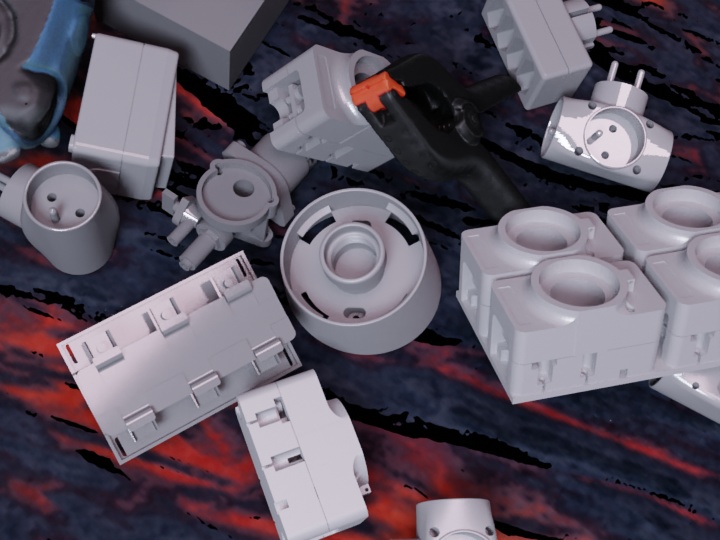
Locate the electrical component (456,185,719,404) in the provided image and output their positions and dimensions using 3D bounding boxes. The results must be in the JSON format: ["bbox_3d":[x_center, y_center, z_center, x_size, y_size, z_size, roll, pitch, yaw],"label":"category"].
[{"bbox_3d":[0.164,0.008,0.653,0.186,0.060,0.105,-9,37,-11],"label":"electrical component"}]

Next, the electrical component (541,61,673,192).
[{"bbox_3d":[0.171,-0.101,0.723,0.077,0.044,0.079,18,83,-1],"label":"electrical component"}]

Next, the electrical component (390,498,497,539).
[{"bbox_3d":[0.038,0.172,0.615,0.079,0.044,0.077,0,71,-7],"label":"electrical component"}]

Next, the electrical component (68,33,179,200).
[{"bbox_3d":[-0.144,-0.100,0.675,0.061,0.061,0.096,10,70,-12],"label":"electrical component"}]

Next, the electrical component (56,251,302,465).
[{"bbox_3d":[-0.102,0.049,0.624,0.121,0.063,0.078,-28,92,-16],"label":"electrical component"}]

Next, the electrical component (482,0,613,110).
[{"bbox_3d":[0.138,-0.165,0.745,0.076,0.047,0.083,-18,74,-13],"label":"electrical component"}]

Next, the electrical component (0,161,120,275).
[{"bbox_3d":[-0.188,-0.038,0.641,0.079,0.077,0.043,29,70,3],"label":"electrical component"}]

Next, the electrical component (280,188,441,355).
[{"bbox_3d":[0.000,0.000,0.673,0.099,0.064,0.099,-2,70,6],"label":"electrical component"}]

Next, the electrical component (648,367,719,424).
[{"bbox_3d":[0.234,0.058,0.681,0.077,0.043,0.079,28,70,3],"label":"electrical component"}]

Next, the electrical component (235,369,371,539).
[{"bbox_3d":[-0.031,0.109,0.624,0.056,0.050,0.089,-18,74,-13],"label":"electrical component"}]

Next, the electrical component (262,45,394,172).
[{"bbox_3d":[-0.007,-0.101,0.675,0.089,0.056,0.050,9,64,-46],"label":"electrical component"}]
